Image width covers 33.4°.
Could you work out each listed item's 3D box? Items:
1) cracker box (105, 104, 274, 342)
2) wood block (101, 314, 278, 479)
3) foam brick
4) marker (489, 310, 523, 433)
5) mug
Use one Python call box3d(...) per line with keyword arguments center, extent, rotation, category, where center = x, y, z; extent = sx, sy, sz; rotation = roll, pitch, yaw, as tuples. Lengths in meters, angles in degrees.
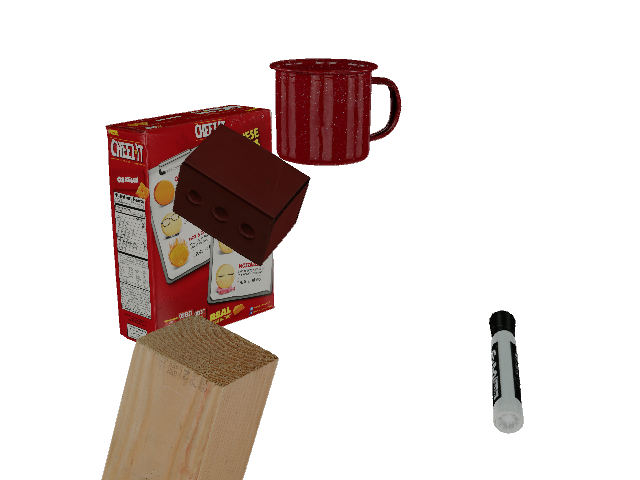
box3d(center=(-0.126, -0.018, 1.061), extent=(0.072, 0.214, 0.163), rotation=(13, 20, 41), category="cracker box")
box3d(center=(-0.119, 0.180, 0.900), extent=(0.090, 0.206, 0.090), rotation=(25, 21, 22), category="wood block")
box3d(center=(-0.056, -0.032, 0.738), extent=(0.078, 0.051, 0.053), rotation=(31, -39, 10), category="foam brick")
box3d(center=(0.125, 0.085, 0.723), extent=(0.020, 0.020, 0.121), rotation=(0, 29, 8), category="marker")
box3d(center=(0.014, -0.112, 0.925), extent=(0.117, 0.081, 0.093), rotation=(-5, 17, -18), category="mug")
